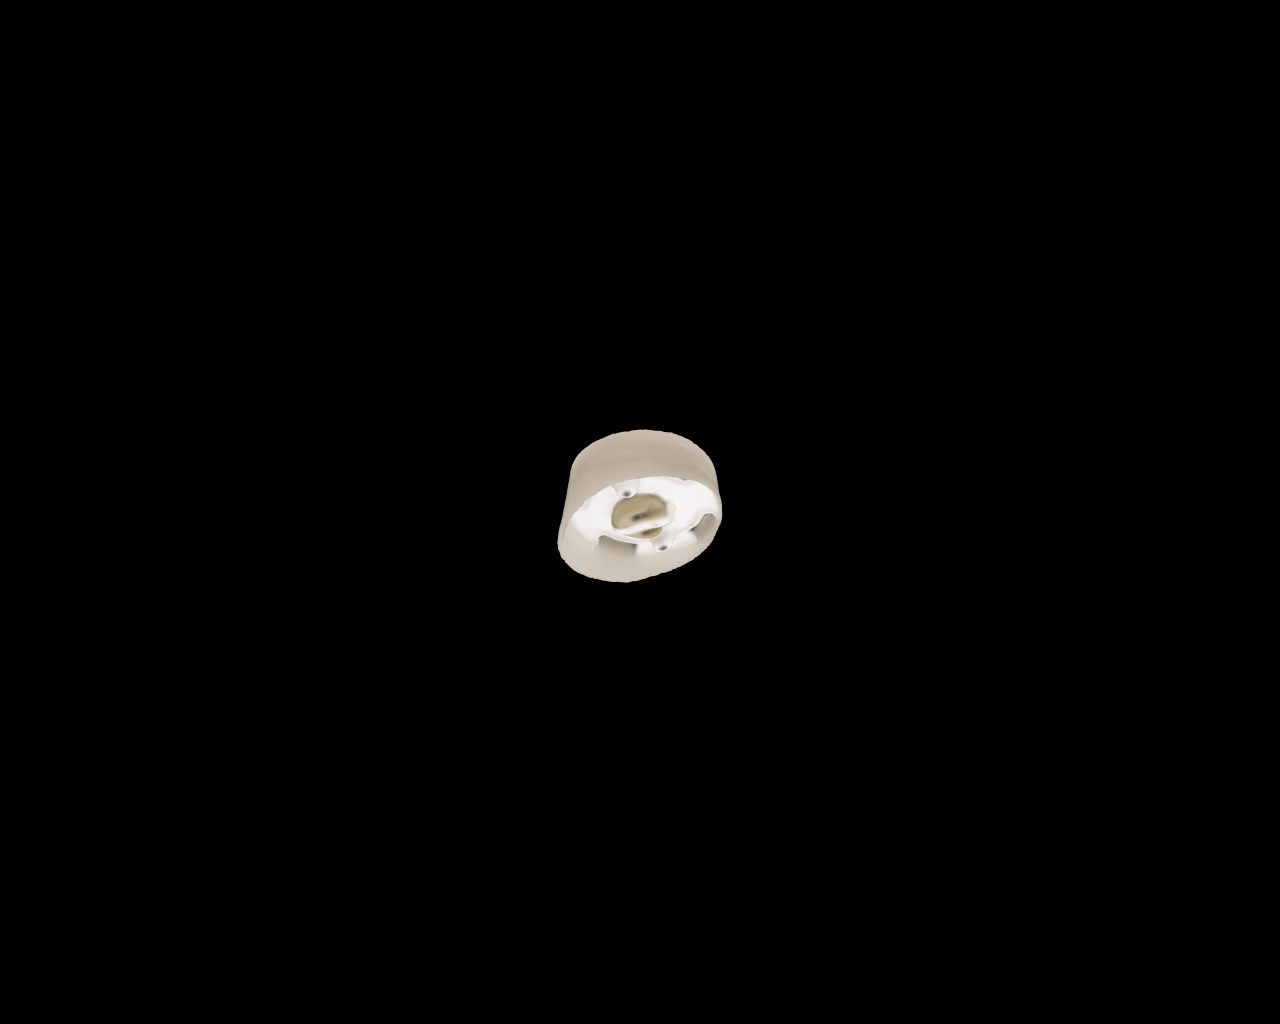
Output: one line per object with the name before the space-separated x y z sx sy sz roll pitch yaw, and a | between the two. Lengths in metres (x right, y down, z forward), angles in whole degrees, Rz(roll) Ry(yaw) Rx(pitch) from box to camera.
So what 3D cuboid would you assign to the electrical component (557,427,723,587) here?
electrical component | 0.001 -0.003 0.650 0.099 0.064 0.099 0 -36 0
